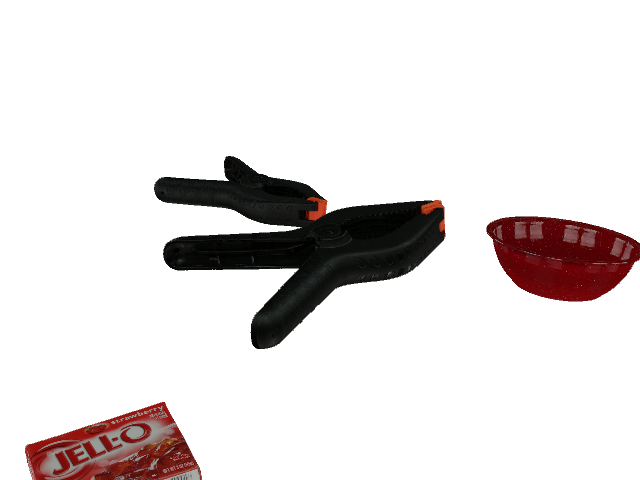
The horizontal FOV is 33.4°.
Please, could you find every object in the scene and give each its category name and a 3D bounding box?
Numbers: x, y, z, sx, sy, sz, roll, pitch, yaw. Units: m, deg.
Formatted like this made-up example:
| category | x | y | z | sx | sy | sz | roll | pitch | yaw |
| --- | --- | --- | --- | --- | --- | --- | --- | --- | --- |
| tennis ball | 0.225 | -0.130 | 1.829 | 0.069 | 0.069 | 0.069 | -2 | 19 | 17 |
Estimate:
| category | x | y | z | sx | sy | sz | roll | pitch | yaw |
| --- | --- | --- | --- | --- | --- | --- | --- | --- | --- |
| clamp | -0.003 | 0.008 | 0.787 | 0.209 | 0.036 | 0.165 | -21 | 30 | -30 |
| bowl | 0.249 | 0.022 | 1.107 | 0.162 | 0.055 | 0.162 | 5 | 17 | -2 |
| gelatin box | -0.121 | 0.135 | 0.621 | 0.089 | 0.030 | 0.073 | -15 | 27 | -18 |
| clamp | -0.074 | -0.044 | 1.036 | 0.172 | 0.039 | 0.120 | 19 | 32 | 40 |
